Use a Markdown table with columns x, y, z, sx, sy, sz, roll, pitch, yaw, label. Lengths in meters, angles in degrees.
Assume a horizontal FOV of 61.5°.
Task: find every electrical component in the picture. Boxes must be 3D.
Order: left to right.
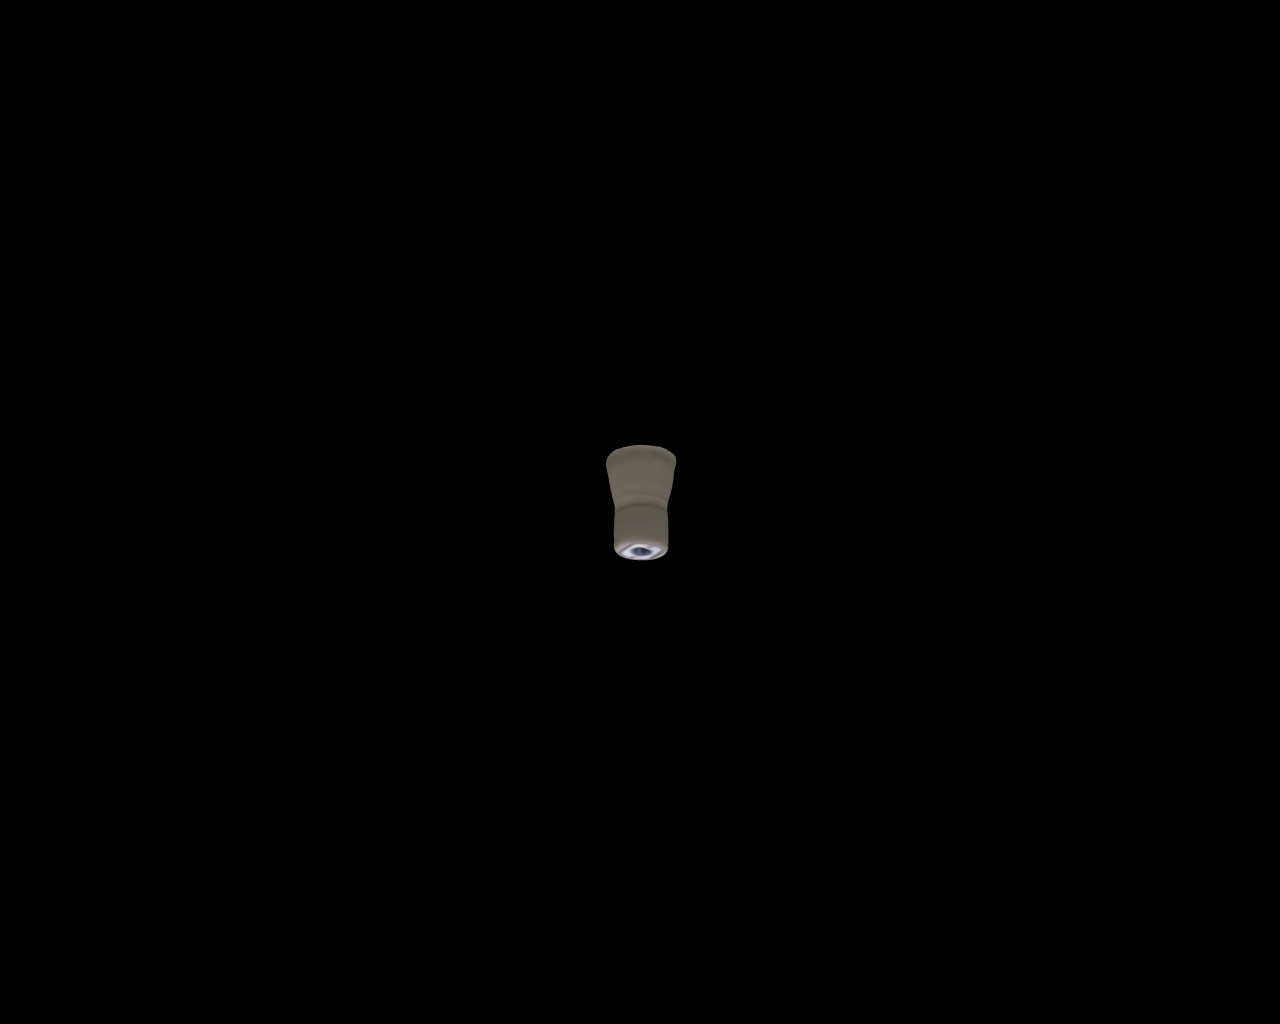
| x | y | z | sx | sy | sz | roll | pitch | yaw | label |
| --- | --- | --- | --- | --- | --- | --- | --- | --- | --- |
| 0.001 | -0.003 | 0.650 | 0.044 | 0.065 | 0.044 | 0 | -25 | 0 | electrical component |
